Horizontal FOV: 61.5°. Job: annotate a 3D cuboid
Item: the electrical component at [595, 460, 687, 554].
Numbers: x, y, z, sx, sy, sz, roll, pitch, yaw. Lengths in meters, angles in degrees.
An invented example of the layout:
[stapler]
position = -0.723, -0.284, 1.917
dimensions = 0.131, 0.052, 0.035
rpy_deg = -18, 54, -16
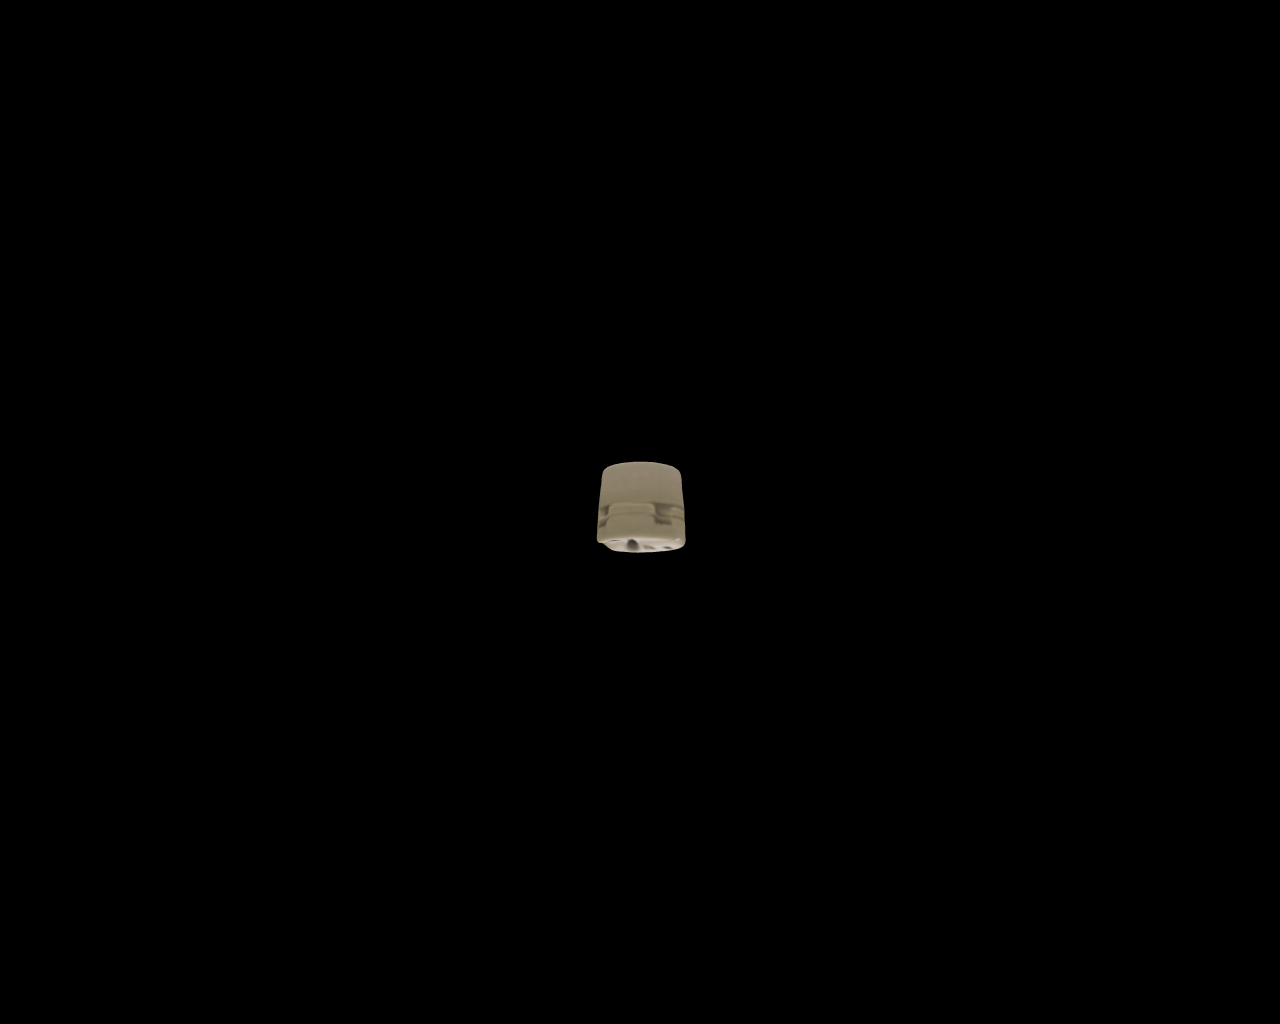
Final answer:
[electrical component]
position = 0.001, -0.003, 0.650
dimensions = 0.055, 0.047, 0.055
rpy_deg = 0, -12, 0
